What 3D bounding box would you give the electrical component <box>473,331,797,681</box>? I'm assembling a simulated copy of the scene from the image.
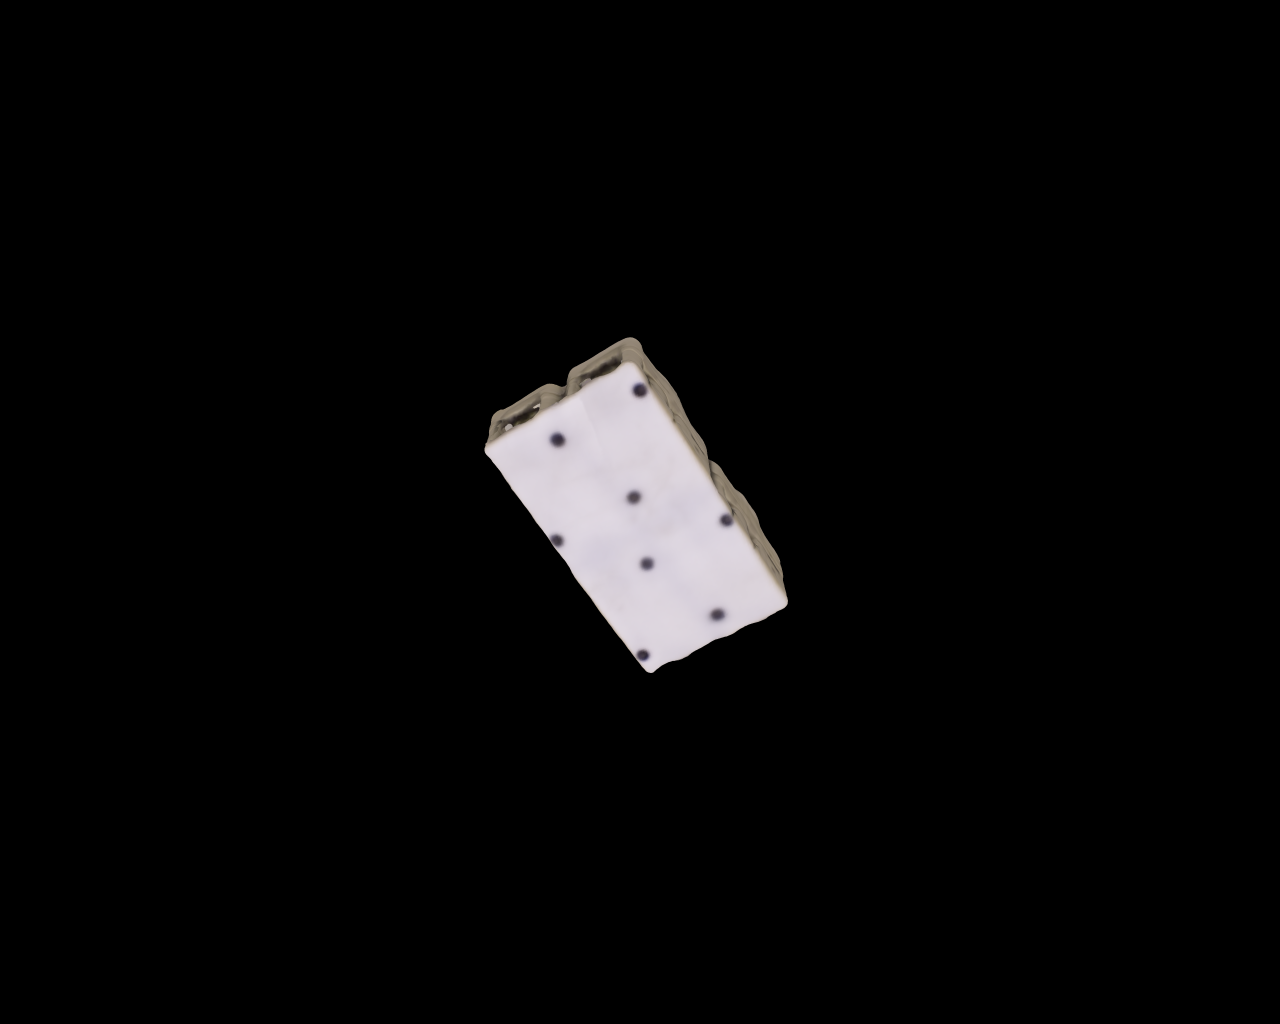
[{"bbox_3d":[0.001,-0.003,0.650,0.105,0.186,0.060,-29,24,14],"label":"electrical component"}]
